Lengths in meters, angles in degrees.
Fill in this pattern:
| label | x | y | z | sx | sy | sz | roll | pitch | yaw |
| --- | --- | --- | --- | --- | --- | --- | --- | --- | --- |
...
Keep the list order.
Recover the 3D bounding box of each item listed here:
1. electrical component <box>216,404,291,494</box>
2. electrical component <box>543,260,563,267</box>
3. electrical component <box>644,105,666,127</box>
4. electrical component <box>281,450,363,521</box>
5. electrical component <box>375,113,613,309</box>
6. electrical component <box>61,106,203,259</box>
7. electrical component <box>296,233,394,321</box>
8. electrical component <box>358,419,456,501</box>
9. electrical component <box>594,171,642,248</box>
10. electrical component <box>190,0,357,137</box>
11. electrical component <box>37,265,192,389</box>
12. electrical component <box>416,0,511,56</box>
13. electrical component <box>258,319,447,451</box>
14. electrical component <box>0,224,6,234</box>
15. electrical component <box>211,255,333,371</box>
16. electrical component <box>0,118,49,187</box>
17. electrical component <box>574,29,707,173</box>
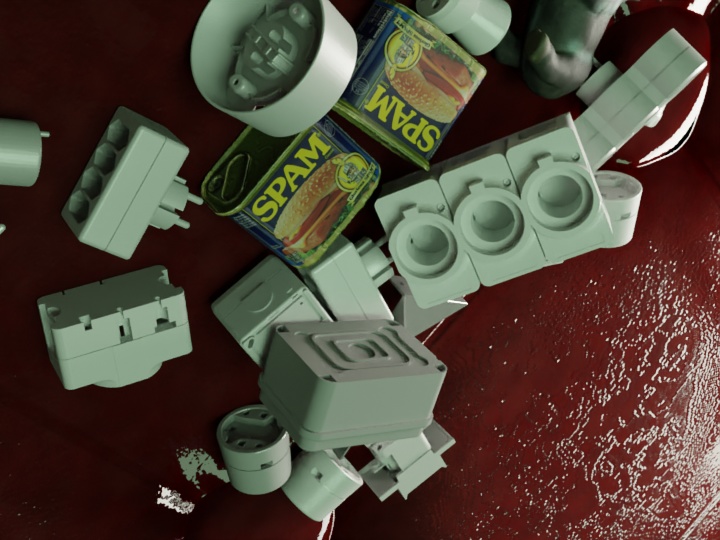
| label | x | y | z | sx | sy | sz | roll | pitch | yaw |
| --- | --- | --- | --- | --- | --- | --- | --- | --- | --- |
| electrical component | -0.080 | 0.140 | 0.833 | 0.055 | 0.055 | 0.047 | -20 | 127 | -21 |
| electrical component | 0.121 | -0.052 | 0.854 | 0.062 | 0.061 | 0.096 | -11 | 111 | -25 |
| electrical component | 0.240 | -0.151 | 0.887 | 0.035 | 0.035 | 0.061 | 15 | 104 | -35 |
| electrical component | -0.033 | 0.171 | 0.878 | 0.047 | 0.055 | 0.055 | -46 | 128 | 2 |
| electrical component | 0.097 | -0.041 | 0.781 | 0.150 | 0.061 | 0.089 | -20 | 105 | 15 |
| electrical component | -0.138 | -0.050 | 0.703 | 0.076 | 0.047 | 0.083 | 25 | 100 | -37 |
| electrical component | 0.000 | 0.000 | 0.813 | 0.076 | 0.047 | 0.083 | -37 | 127 | -10 |
| electrical component | 0.034 | 0.151 | 0.916 | 0.081 | 0.042 | 0.063 | -38 | 124 | -10 |
| electrical component | 0.207 | -0.051 | 0.907 | 0.055 | 0.055 | 0.047 | -17 | 125 | -23 |
| electrical component | -0.053 | -0.136 | 0.681 | 0.064 | 0.099 | 0.099 | 32 | 95 | -44 |
| electrical component | -0.166 | 0.042 | 0.733 | 0.089 | 0.050 | 0.055 | -17 | 121 | -23 |
| electrical component | 0.073 | -0.184 | 0.763 | 0.055 | 0.045 | 0.045 | 26 | 99 | -37 |
| electrical component | -0.006 | 0.080 | 0.759 | 0.113 | 0.078 | 0.057 | -1 | 119 | -37 |
| electrical component | -0.252 | -0.006 | 0.658 | 0.077 | 0.047 | 0.065 | -45 | 128 | -3 |
| electrical component | -0.057 | 0.044 | 0.797 | 0.062 | 0.061 | 0.096 | -41 | 136 | -6 |
| electrical component | -0.227 | -0.072 | 0.643 | 0.078 | 0.040 | 0.040 | 2 | 113 | -32 |
| electrical component | 0.197 | -0.140 | 0.852 | 0.138 | 0.073 | 0.052 | -44 | 173 | 12 |
